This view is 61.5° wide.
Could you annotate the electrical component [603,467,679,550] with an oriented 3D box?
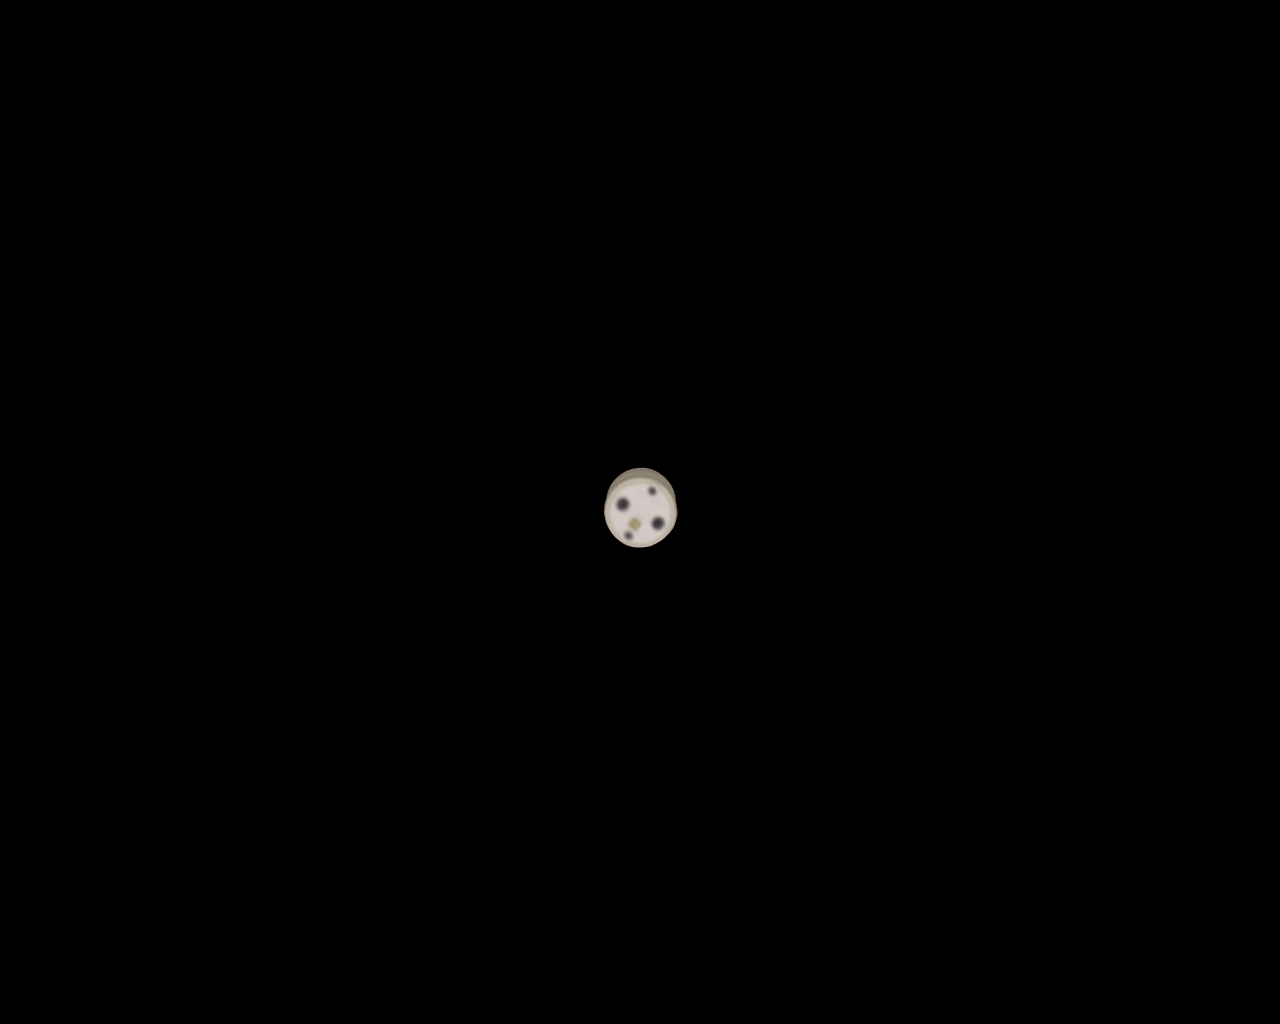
[{"bbox_3d":[0.001,-0.003,0.650,0.045,0.044,0.055,0,8,0],"label":"electrical component"}]
